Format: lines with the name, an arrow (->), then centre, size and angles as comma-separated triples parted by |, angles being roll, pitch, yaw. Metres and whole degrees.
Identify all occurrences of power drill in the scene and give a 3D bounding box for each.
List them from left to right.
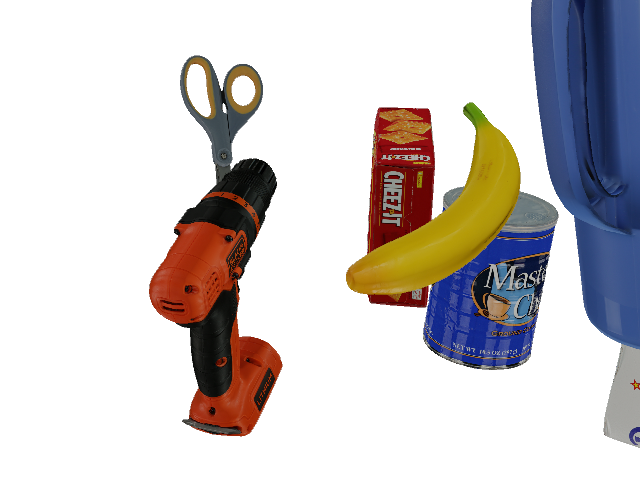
power drill -> -0.073, 0.048, 0.858 | 0.057, 0.188, 0.184 | 7, 37, 19

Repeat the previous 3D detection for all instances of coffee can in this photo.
coffee can -> 0.153, 0.032, 0.975 | 0.103, 0.140, 0.103 | 5, 22, -2

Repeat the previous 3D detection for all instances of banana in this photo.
banana -> 0.090, -0.019, 0.729 | 0.070, 0.037, 0.197 | 24, 50, 17

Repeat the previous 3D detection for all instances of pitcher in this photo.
pitcher -> 0.183, -0.062, 0.563 | 0.149, 0.243, 0.145 | -6, 22, 6

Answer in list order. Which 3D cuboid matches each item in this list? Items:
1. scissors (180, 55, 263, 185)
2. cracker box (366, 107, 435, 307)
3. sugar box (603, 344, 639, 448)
scissors -> -0.086, -0.098, 1.100 | 0.096, 0.202, 0.016 | -18, -2, -23
cracker box -> 0.090, -0.044, 1.209 | 0.072, 0.164, 0.213 | 2, 23, 4
sugar box -> 0.311, 0.132, 0.811 | 0.176, 0.093, 0.048 | 15, 28, 22
